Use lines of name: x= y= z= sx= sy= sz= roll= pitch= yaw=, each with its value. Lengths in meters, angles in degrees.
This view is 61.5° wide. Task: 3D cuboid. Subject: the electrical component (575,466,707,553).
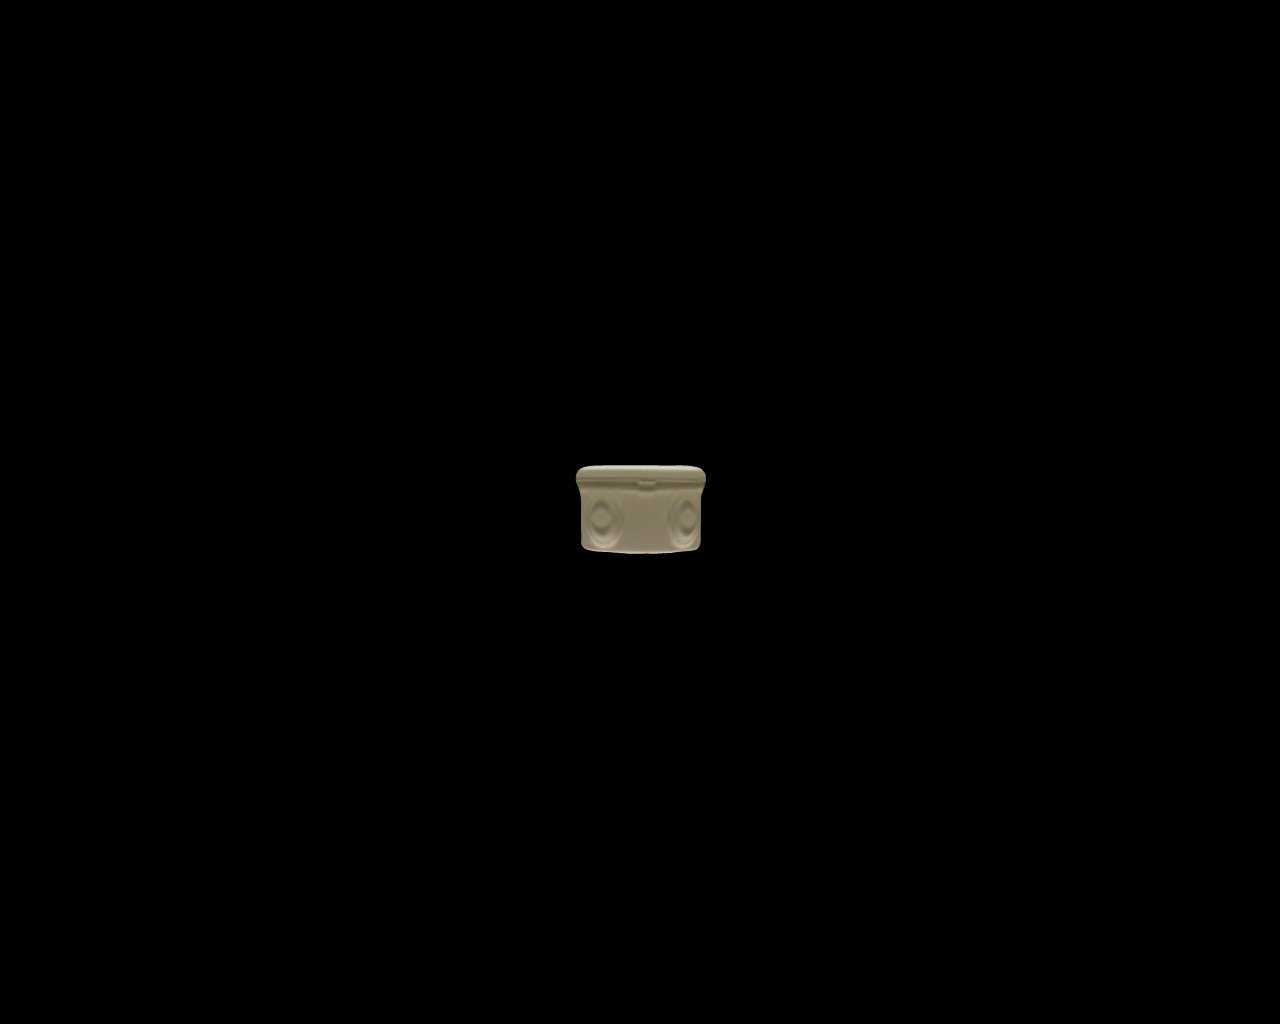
electrical component: x=0.001 y=-0.003 z=0.650 sx=0.080 sy=0.051 sz=0.080 roll=0 pitch=2 yaw=0
